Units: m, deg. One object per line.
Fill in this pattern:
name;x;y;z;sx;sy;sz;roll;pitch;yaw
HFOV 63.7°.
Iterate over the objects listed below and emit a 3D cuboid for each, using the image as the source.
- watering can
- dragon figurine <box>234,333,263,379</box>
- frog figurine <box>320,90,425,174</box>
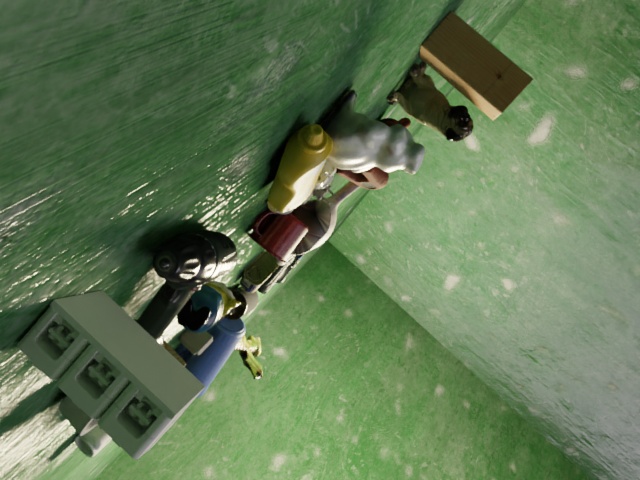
watering can;0.004;-0.064;1.280;0.347;0.104;0.224;-47;176;5
dragon figurine;-0.269;0.367;1.737;0.122;0.243;0.410;-43;179;3
frog figurine;0.078;-0.145;0.813;0.124;0.160;0.135;-44;175;-23
